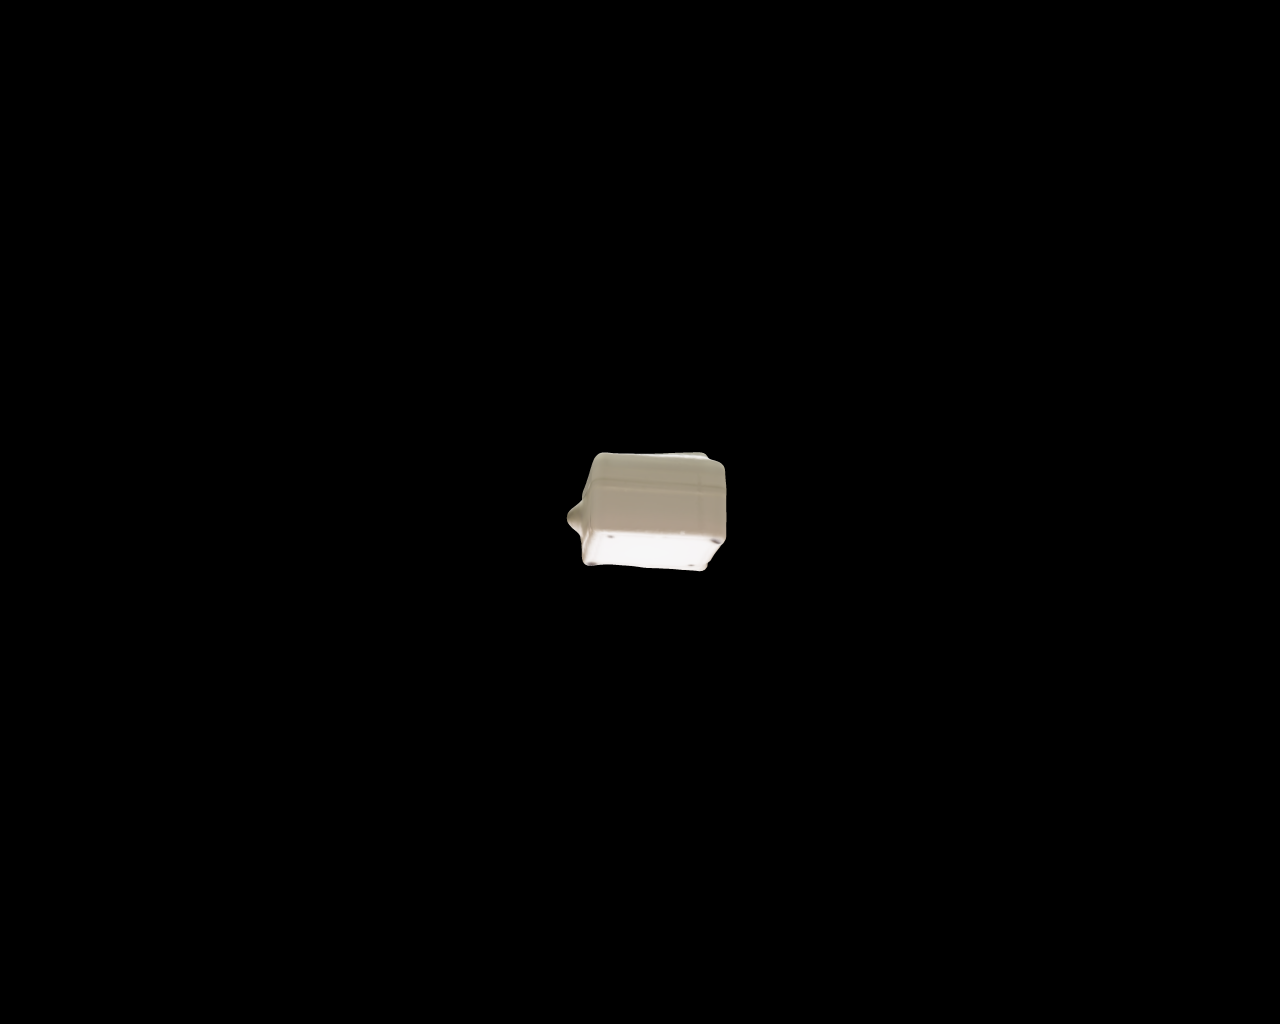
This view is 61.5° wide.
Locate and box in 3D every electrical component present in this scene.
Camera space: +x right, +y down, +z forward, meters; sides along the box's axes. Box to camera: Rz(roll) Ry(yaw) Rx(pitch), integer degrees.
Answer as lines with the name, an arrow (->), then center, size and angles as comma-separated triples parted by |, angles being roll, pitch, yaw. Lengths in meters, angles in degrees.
electrical component -> 0.001, -0.003, 0.650 | 0.096, 0.061, 0.061 | 4, -24, -9
